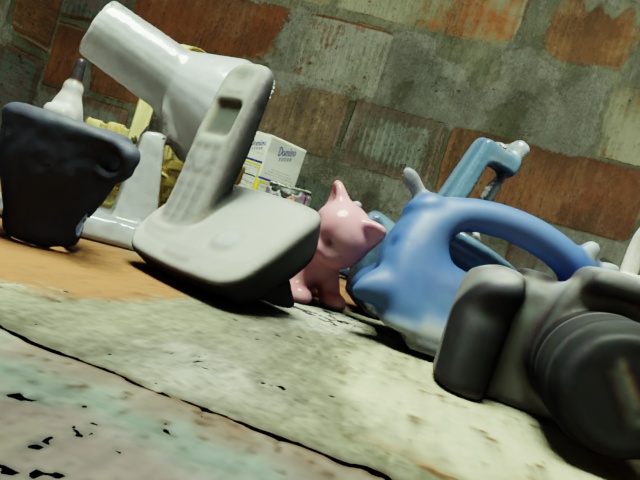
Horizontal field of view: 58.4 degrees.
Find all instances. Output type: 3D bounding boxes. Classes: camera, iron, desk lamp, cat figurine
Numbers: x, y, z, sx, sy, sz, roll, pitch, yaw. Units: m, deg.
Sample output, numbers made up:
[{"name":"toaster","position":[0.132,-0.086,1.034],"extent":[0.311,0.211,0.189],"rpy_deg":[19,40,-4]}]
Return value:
[{"name":"camera","position":[0.146,0.061,0.334],"extent":[0.143,0.101,0.137],"rpy_deg":[17,2,14]},{"name":"iron","position":[0.160,0.039,0.480],"extent":[0.258,0.141,0.118],"rpy_deg":[17,2,0]},{"name":"desk lamp","position":[-0.167,-0.101,0.552],"extent":[0.204,0.213,0.117],"rpy_deg":[16,2,-23]},{"name":"cat figurine","position":[0.005,0.002,0.549],"extent":[0.067,0.118,0.127],"rpy_deg":[16,2,-27]}]

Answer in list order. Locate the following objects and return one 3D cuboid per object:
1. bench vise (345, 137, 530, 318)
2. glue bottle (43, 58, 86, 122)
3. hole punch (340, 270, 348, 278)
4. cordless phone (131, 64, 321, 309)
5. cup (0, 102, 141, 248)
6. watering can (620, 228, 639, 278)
[{"name":"bench vise","position":[0.129,-0.015,0.586],"extent":[0.208,0.220,0.121],"rpy_deg":[16,2,-28]},{"name":"glue bottle","position":[-0.292,-0.122,0.645],"extent":[0.037,0.173,0.078],"rpy_deg":[17,2,-3]},{"name":"hole punch","position":[0.094,0.031,0.907],"extent":[0.109,0.091,0.100],"rpy_deg":[15,3,-44]},{"name":"cordless phone","position":[-0.059,-0.049,0.446],"extent":[0.147,0.185,0.094],"rpy_deg":[18,2,37]},{"name":"cup","position":[-0.182,-0.039,0.416],"extent":[0.117,0.095,0.092],"rpy_deg":[18,2,28]},{"name":"watering can","position":[0.348,0.066,0.587],"extent":[0.100,0.194,0.174],"rpy_deg":[19,3,44]}]
